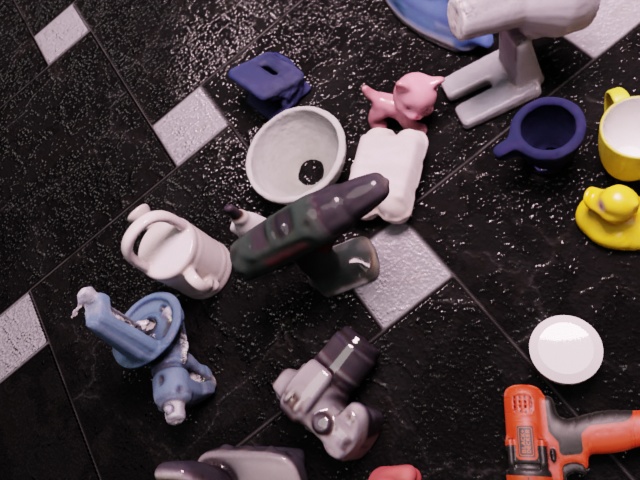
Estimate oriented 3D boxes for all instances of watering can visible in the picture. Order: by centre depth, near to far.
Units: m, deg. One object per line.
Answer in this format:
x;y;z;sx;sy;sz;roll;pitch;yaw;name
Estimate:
-0.227;0.014;0.861;0.172;0.194;0.101;19;77;27;watering can

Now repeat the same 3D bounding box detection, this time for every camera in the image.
0.024;0.190;0.745;0.142;0.101;0.137;37;86;29;camera

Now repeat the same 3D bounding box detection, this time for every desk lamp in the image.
0.260;-0.277;0.773;0.203;0.214;0.118;-26;62;10;desk lamp

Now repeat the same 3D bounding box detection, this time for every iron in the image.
0.179;-0.404;0.898;0.257;0.142;0.119;35;85;29;iron

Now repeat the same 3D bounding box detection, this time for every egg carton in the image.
0.099;-0.096;0.848;0.107;0.070;0.150;8;73;24;egg carton

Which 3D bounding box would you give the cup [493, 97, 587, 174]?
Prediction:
0.292;-0.123;0.767;0.117;0.095;0.091;-25;62;11;cup

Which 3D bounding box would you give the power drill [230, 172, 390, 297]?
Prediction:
0.007;0.003;0.764;0.229;0.209;0.075;-23;63;12;power drill

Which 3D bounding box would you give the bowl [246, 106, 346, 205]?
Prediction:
-0.028;-0.122;0.905;0.167;0.075;0.167;-8;67;19;bowl

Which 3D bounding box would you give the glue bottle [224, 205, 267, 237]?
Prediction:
-0.093;-0.014;0.831;0.078;0.173;0.037;6;72;24;glue bottle

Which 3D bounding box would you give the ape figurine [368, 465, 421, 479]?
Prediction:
0.086;0.302;0.680;0.076;0.092;0.078;37;86;29;ape figurine

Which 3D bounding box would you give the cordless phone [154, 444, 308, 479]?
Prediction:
-0.103;0.298;0.703;0.147;0.185;0.094;-9;66;18;cordless phone

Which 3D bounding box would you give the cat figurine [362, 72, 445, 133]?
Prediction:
0.123;-0.212;0.856;0.127;0.118;0.067;12;74;25;cat figurine

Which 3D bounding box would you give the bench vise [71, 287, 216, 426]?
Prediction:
-0.233;0.144;0.797;0.121;0.220;0.206;-47;60;-1;bench vise

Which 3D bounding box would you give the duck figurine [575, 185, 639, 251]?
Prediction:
0.371;-0.035;0.705;0.104;0.086;0.077;25;80;28;duck figurine

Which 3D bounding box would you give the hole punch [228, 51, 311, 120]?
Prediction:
-0.087;-0.276;0.981;0.108;0.091;0.101;40;87;29;hole punch
